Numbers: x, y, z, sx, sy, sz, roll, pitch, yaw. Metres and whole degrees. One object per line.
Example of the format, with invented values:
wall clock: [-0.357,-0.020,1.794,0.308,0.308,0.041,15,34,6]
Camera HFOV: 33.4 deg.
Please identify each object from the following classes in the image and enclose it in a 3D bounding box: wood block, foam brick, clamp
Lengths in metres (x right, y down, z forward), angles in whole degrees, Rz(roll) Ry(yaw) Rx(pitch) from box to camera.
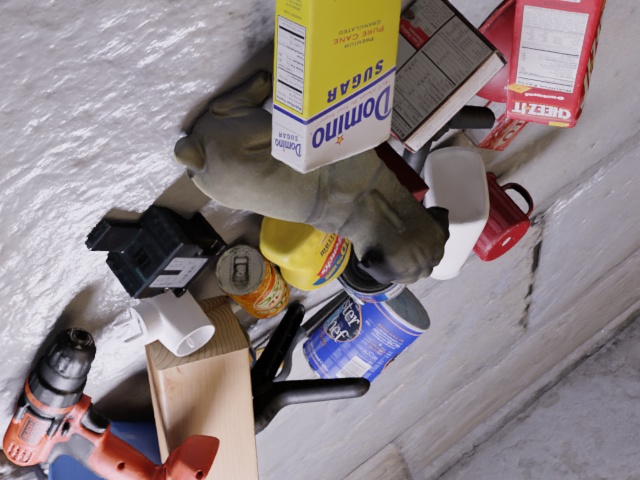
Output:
wood block: [-0.120,0.171,1.084,0.090,0.090,0.206,-12,127,-14]
foam brick: [0.059,-0.056,1.065,0.052,0.078,0.051,-15,147,-47]
clamp: [0.107,-0.112,1.084,0.120,0.039,0.171,-46,151,12]
clamp: [-0.056,0.173,1.218,0.209,0.165,0.036,-36,134,-17]

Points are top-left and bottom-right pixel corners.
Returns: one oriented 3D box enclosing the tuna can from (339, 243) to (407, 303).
tuna can: [0.062,0.027,1.228,0.086,0.086,0.033,-40,157,1]

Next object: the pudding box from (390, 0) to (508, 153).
pudding box: [0.088,-0.145,0.913,0.113,0.090,0.039,-45,158,13]

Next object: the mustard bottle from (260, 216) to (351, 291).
mustard bottle: [-0.007,0.002,1.089,0.096,0.058,0.191,-63,164,-11]

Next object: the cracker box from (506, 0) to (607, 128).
cracker box: [0.208,-0.215,0.887,0.213,0.072,0.164,72,33,-67]

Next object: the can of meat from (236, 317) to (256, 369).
can of meat: [-0.122,0.134,1.183,0.102,0.057,0.084,-35,161,-8]

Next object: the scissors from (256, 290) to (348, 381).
scissors: [-0.025,0.127,1.312,0.201,0.096,0.016,-32,118,-13]

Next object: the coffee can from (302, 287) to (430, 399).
coffee can: [0.060,0.124,1.396,0.140,0.103,0.102,-47,158,20]

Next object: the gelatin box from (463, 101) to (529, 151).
gelatin box: [0.214,-0.142,1.212,0.089,0.030,0.073,-48,158,23]

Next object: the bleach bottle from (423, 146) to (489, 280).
bleach bottle: [0.152,-0.019,1.294,0.068,0.102,0.251,-5,162,-2]

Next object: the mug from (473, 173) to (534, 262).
mug: [0.226,-0.032,1.384,0.117,0.081,0.093,-30,157,-21]

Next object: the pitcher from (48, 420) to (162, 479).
pitcher: [-0.205,0.280,1.234,0.145,0.149,0.242,-30,158,14]

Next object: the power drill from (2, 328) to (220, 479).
power drill: [-0.192,0.177,0.996,0.185,0.187,0.057,-55,-173,38]

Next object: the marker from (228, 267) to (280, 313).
marker: [-0.078,0.060,1.156,0.121,0.020,0.020,-31,158,-20]

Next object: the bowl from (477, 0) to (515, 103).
bowl: [0.215,-0.191,1.080,0.162,0.055,0.162,-33,158,-15]

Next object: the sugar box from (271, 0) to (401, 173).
sugar box: [0.013,-0.143,0.767,0.093,0.048,0.176,-24,129,-35]
